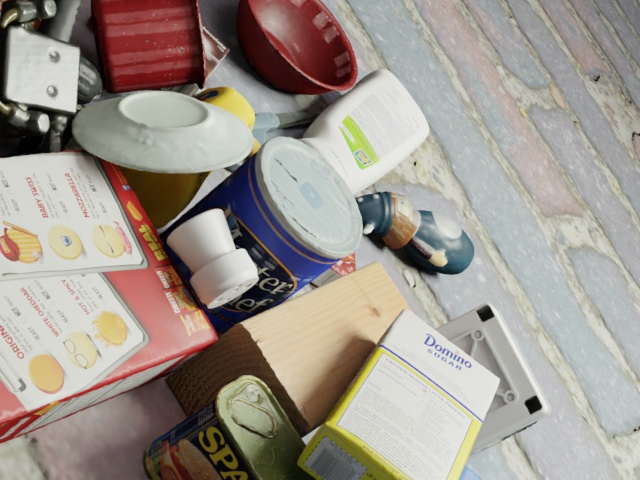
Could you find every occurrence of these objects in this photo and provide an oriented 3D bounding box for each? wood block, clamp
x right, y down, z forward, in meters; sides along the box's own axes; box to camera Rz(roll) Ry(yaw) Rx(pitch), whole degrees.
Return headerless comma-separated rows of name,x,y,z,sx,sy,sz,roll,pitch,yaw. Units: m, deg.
wood block,-0.007,0.095,0.825,0.091,0.090,0.205,57,31,8
clamp,-0.197,-0.090,0.781,0.120,0.039,0.171,54,50,-30

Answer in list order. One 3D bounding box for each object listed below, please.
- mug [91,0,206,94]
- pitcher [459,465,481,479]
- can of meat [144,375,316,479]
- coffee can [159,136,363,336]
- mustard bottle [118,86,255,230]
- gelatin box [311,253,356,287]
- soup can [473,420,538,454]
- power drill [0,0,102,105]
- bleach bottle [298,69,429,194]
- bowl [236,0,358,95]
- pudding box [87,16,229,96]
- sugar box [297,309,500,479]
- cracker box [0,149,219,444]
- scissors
mug,-0.145,-0.175,0.884,0.081,0.093,0.117,-9,61,-13
pitcher,0.047,0.250,0.716,0.145,0.149,0.242,23,23,17
can of meat,-0.056,0.154,0.705,0.102,0.084,0.057,56,32,5
coffee can,-0.052,0.003,0.807,0.102,0.141,0.103,33,36,-29
mustard bottle,-0.101,-0.077,0.865,0.058,0.096,0.191,46,32,-8
gelatin box,-0.007,0.001,0.976,0.089,0.030,0.073,34,36,-29
soup can,0.151,0.141,1.008,0.068,0.069,0.102,-1,60,-53
power drill,-0.244,-0.211,0.847,0.184,0.057,0.187,37,33,-38
bleach bottle,0.027,-0.101,1.094,0.102,0.068,0.250,52,33,1
bowl,-0.035,-0.209,1.125,0.162,0.055,0.162,33,36,-29
pudding box,-0.145,-0.185,0.970,0.113,0.039,0.090,44,33,-13
sugar box,0.060,0.123,0.735,0.093,0.048,0.176,37,28,5
cracker box,-0.186,0.032,0.670,0.213,0.072,0.164,-17,73,-56
scissors,-0.049,-0.099,1.036,0.201,0.016,0.096,7,55,-50
